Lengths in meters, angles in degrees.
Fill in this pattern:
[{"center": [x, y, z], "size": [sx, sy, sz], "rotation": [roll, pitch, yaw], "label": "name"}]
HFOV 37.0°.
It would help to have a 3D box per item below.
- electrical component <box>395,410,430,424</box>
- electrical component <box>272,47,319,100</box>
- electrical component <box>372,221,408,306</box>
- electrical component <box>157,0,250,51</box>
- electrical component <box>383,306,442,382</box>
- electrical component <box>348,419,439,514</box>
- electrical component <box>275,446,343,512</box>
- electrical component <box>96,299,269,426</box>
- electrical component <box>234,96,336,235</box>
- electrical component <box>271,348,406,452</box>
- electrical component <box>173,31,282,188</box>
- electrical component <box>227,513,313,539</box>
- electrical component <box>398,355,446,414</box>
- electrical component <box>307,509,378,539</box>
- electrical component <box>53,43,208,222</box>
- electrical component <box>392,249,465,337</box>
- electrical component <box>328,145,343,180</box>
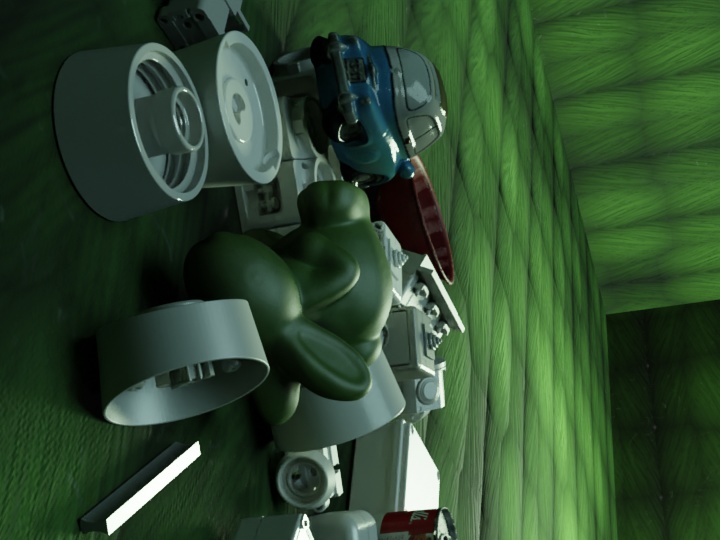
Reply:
[{"center": [0.060, 0.143, 1.177], "size": [0.078, 0.040, 0.040], "rotation": [-11, 92, -72], "label": "electrical component"}, {"center": [-0.046, -0.171, 0.986], "size": [0.089, 0.050, 0.055], "rotation": [-64, 142, -60], "label": "electrical component"}, {"center": [0.000, 0.000, 0.970], "size": [0.061, 0.096, 0.061], "rotation": [51, 34, -58], "label": "electrical component"}, {"center": [-0.119, -0.193, 0.790], "size": [0.081, 0.042, 0.063], "rotation": [58, 32, -49], "label": "electrical component"}, {"center": [0.029, 0.072, 1.026], "size": [0.061, 0.096, 0.061], "rotation": [35, 48, -64], "label": "electrical component"}, {"center": [0.034, 0.218, 1.035], "size": [0.108, 0.056, 0.108], "rotation": [63, 26, -45], "label": "electrical component"}, {"center": [-0.040, 0.163, 0.855], "size": [0.055, 0.048, 0.066], "rotation": [3, 79, -80], "label": "electrical component"}, {"center": [-0.105, 0.053, 0.629], "size": [0.099, 0.099, 0.064], "rotation": [10, 66, -71], "label": "electrical component"}, {"center": [-0.056, -0.062, 0.885], "size": [0.089, 0.062, 0.150], "rotation": [-16, 97, -72], "label": "electrical component"}, {"center": [-0.025, 0.092, 0.842], "size": [0.108, 0.108, 0.060], "rotation": [-40, 114, -69], "label": "electrical component"}, {"center": [-0.104, -0.109, 0.762], "size": [0.108, 0.060, 0.108], "rotation": [-9, 90, -72], "label": "electrical component"}, {"center": [-0.064, 0.212, 0.730], "size": [0.096, 0.061, 0.061], "rotation": [-70, 147, -56], "label": "electrical component"}, {"center": [0.048, 0.114, 1.095], "size": [0.080, 0.080, 0.051], "rotation": [-15, 102, -72], "label": "electrical component"}, {"center": [-0.017, 0.245, 0.868], "size": [0.059, 0.054, 0.095], "rotation": [22, 60, -69], "label": "electrical component"}, {"center": [-0.132, -0.088, 0.664], "size": [0.108, 0.060, 0.108], "rotation": [-9, 90, -72], "label": "electrical component"}, {"center": [0.058, 0.036, 1.174], "size": [0.063, 0.079, 0.121], "rotation": [-59, 145, -21], "label": "electrical component"}, {"center": [-0.032, -0.088, 0.995], "size": [0.055, 0.047, 0.055], "rotation": [-9, 90, -72], "label": "electrical component"}]
